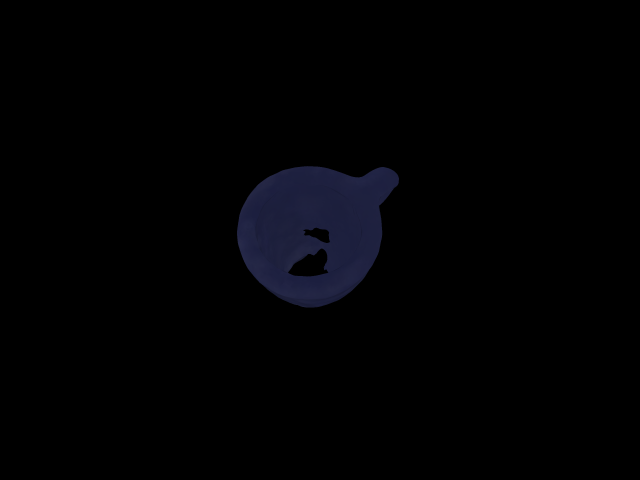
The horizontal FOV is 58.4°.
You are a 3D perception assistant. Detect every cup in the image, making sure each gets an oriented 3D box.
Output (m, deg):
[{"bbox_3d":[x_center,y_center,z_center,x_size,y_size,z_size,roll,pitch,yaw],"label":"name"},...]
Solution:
[{"bbox_3d":[0.004,0.001,0.400,0.118,0.095,0.091,-36,71,-15],"label":"cup"}]
